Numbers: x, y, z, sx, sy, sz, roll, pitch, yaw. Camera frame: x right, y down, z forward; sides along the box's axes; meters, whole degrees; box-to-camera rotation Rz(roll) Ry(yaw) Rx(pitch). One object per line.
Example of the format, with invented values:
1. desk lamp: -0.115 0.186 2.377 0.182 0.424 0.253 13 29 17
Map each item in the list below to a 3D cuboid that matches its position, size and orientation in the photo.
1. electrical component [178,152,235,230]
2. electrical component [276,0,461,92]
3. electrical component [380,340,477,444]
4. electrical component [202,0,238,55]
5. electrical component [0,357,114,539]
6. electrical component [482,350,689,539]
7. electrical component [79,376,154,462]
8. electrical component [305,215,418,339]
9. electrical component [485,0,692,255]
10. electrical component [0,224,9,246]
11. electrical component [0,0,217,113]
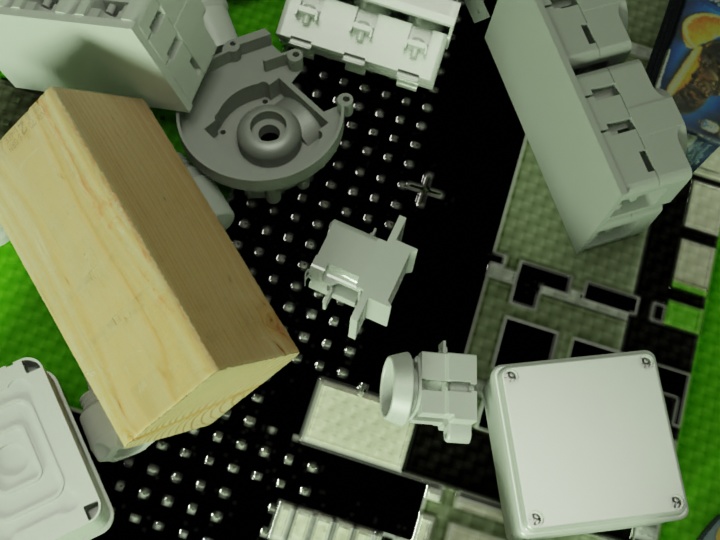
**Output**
1. electrical component: -0.119 -0.053 0.739 0.040 0.040 0.078 -29 75 -14
2. electrical component: 0.005 -0.177 0.781 0.121 0.079 0.063 17 92 2
3. electrical component: 0.044 0.079 0.704 0.055 0.048 0.066 6 70 -11
4. electrical component: -0.110 -0.176 0.785 0.040 0.040 0.046 -21 79 -12
5. electrical component: -0.208 0.121 0.660 0.078 0.057 0.113 -25 74 -13
6. electrical component: 0.142 0.114 0.692 0.109 0.056 0.108 -5 71 -6
7. electrical component: -0.158 0.087 0.684 0.043 0.043 0.062 -23 72 -12
8. electrical component: 0.000 0.000 0.729 0.064 0.042 0.081 24 70 5
9. electrical component: 0.158 -0.120 0.752 0.060 0.105 0.186 -16 72 -10
10. electrical component: -0.253 -0.041 0.720 0.040 0.046 0.040 2 70 -4
11. electrical component: -0.183 -0.165 0.724 0.150 0.089 0.061 11 67 22
